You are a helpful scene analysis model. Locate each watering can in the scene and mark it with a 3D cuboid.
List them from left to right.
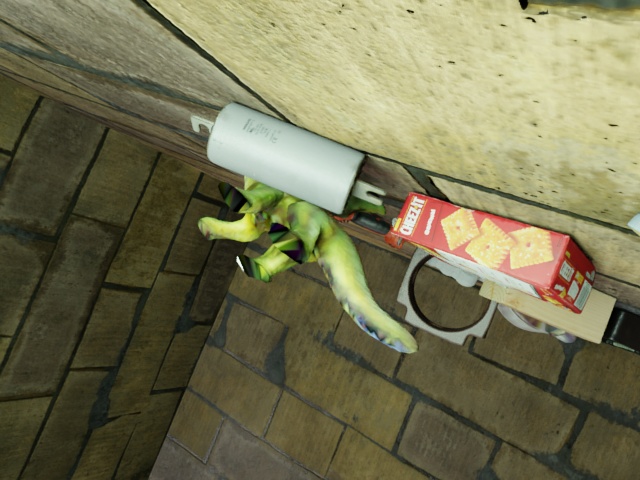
[{"bbox_3d":[0.447,0.126,1.199,0.350,0.104,0.222,37,-4,13],"label":"watering can"}]

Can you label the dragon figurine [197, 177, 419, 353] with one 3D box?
[{"bbox_3d":[0.002,-0.034,0.675,0.414,0.119,0.246,36,43,21],"label":"dragon figurine"}]
